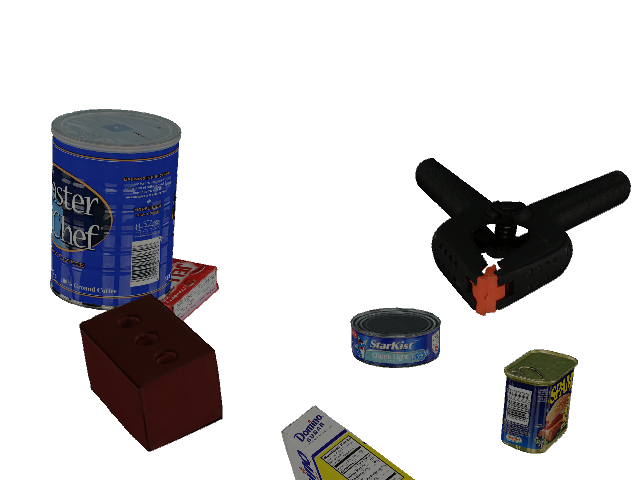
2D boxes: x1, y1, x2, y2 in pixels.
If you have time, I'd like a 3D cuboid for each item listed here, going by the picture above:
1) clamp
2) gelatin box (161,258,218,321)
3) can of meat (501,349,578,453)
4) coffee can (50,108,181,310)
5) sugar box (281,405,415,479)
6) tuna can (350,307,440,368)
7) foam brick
[{"bbox_3d":[0.124,-0.011,0.764,0.165,0.036,0.209,7,28,22],"label":"clamp"},{"bbox_3d":[-0.155,0.049,1.072,0.073,0.030,0.089,10,30,24],"label":"gelatin box"},{"bbox_3d":[0.237,0.174,1.161,0.058,0.084,0.101,12,16,31],"label":"can of meat"},{"bbox_3d":[-0.170,-0.027,0.878,0.103,0.140,0.103,5,21,-2],"label":"coffee can"},{"bbox_3d":[0.045,0.212,0.842,0.048,0.093,0.176,-36,41,-27],"label":"sugar box"},{"bbox_3d":[0.072,0.092,1.018,0.086,0.034,0.086,-1,13,0],"label":"tuna can"},{"bbox_3d":[-0.102,0.078,0.642,0.052,0.051,0.078,-23,38,-31],"label":"foam brick"}]
